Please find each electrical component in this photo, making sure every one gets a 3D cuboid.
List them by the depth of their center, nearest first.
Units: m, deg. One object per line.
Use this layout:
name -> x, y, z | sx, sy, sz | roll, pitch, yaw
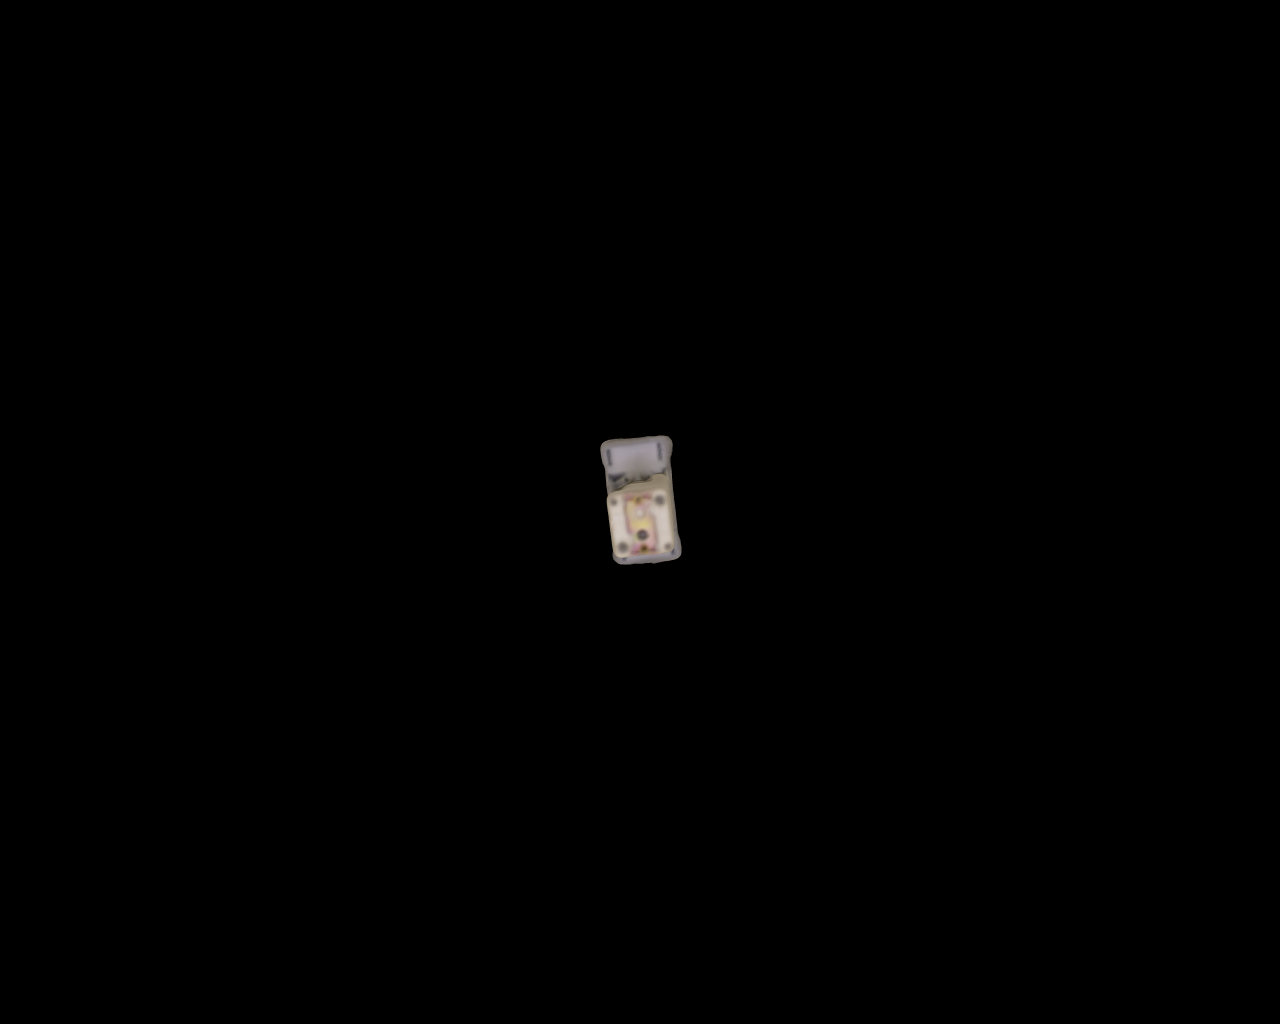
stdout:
electrical component -> 0.001, -0.003, 0.650 | 0.042, 0.081, 0.064 | -7, 20, 2
